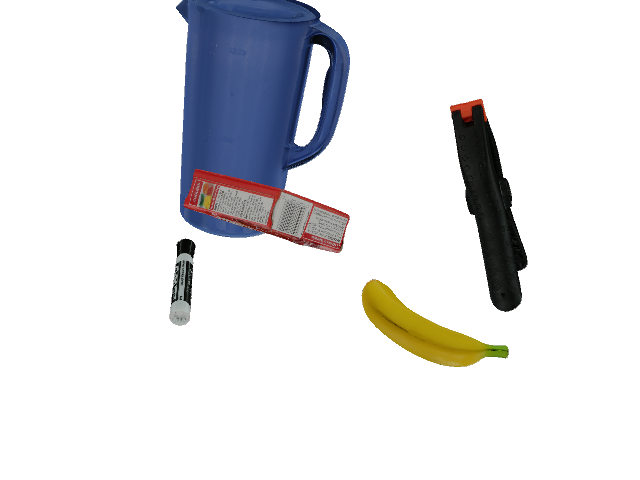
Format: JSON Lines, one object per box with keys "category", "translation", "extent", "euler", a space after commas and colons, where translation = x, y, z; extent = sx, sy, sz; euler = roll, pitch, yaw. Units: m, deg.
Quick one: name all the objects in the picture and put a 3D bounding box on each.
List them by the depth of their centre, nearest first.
{"category": "gelatin box", "translation": [-0.034, -0.018, 0.706], "extent": [0.073, 0.030, 0.089], "euler": [16, -1, 33]}
{"category": "clamp", "translation": [0.140, -0.027, 0.881], "extent": [0.039, 0.171, 0.120], "euler": [-17, 20, 12]}
{"category": "marker", "translation": [-0.133, 0.037, 1.031], "extent": [0.020, 0.020, 0.121], "euler": [0, 35, -4]}
{"category": "banana", "translation": [0.093, 0.085, 1.069], "extent": [0.069, 0.037, 0.198], "euler": [3, 18, -42]}
{"category": "pitcher", "translation": [-0.072, -0.128, 1.101], "extent": [0.144, 0.243, 0.149], "euler": [-4, 27, -27]}
